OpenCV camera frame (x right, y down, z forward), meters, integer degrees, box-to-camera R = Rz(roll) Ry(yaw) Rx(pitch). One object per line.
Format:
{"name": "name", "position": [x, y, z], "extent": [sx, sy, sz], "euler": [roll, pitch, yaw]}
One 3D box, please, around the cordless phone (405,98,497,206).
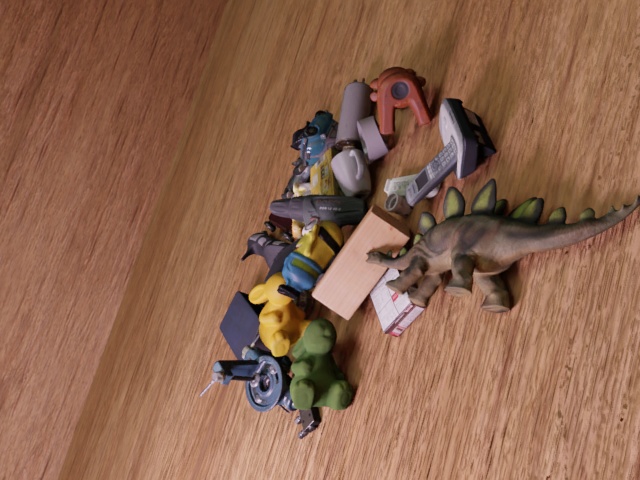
{"name": "cordless phone", "position": [0.222, -0.156, 1.005], "extent": [0.184, 0.088, 0.147], "euler": [-45, 37, 35]}

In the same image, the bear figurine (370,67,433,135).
{"name": "bear figurine", "position": [0.172, -0.316, 1.192], "extent": [0.196, 0.120, 0.131], "euler": [-81, -23, -74]}

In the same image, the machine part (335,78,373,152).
{"name": "machine part", "position": [0.087, -0.302, 1.337], "extent": [0.079, 0.079, 0.243], "euler": [-23, 52, 52]}

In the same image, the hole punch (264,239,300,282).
{"name": "hole punch", "position": [-0.063, 0.071, 1.343], "extent": [0.142, 0.092, 0.116], "euler": [-36, 26, 45]}

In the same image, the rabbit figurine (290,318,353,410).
{"name": "rabbit figurine", "position": [0.003, 0.239, 1.085], "extent": [0.159, 0.121, 0.170], "euler": [-172, 88, -81]}

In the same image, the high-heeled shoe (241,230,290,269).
{"name": "high-heeled shoe", "position": [-0.118, 0.014, 1.507], "extent": [0.249, 0.086, 0.145], "euler": [-4, 30, 36]}

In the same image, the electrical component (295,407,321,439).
{"name": "electrical component", "position": [-0.021, 0.369, 1.128], "extent": [0.094, 0.021, 0.063], "euler": [-53, 33, 24]}

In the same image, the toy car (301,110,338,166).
{"name": "toy car", "position": [0.016, -0.259, 1.399], "extent": [0.109, 0.103, 0.162], "euler": [96, -163, -50]}

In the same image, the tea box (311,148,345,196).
{"name": "tea box", "position": [0.030, -0.130, 1.324], "extent": [0.098, 0.068, 0.170], "euler": [-41, 40, 43]}

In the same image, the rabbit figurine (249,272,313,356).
{"name": "rabbit figurine", "position": [-0.083, 0.144, 1.193], "extent": [0.163, 0.122, 0.173], "euler": [40, 137, 52]}

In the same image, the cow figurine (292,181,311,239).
{"name": "cow figurine", "position": [-0.026, -0.073, 1.366], "extent": [0.068, 0.098, 0.167], "euler": [87, -176, -54]}

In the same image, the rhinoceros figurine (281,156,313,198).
{"name": "rhinoceros figurine", "position": [-0.042, -0.184, 1.486], "extent": [0.190, 0.073, 0.112], "euler": [-66, 19, 7]}

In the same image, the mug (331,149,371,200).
{"name": "mug", "position": [0.082, -0.150, 1.231], "extent": [0.109, 0.081, 0.107], "euler": [121, 136, -59]}

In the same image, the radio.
{"name": "radio", "position": [-0.188, 0.237, 1.441], "extent": [0.131, 0.073, 0.230], "euler": [-64, 31, 5]}

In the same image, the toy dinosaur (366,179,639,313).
{"name": "toy dinosaur", "position": [0.251, 0.006, 0.841], "extent": [0.472, 0.105, 0.198], "euler": [-3, 64, 48]}

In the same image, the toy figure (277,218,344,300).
{"name": "toy figure", "position": [-0.020, 0.039, 1.107], "extent": [0.082, 0.089, 0.180], "euler": [0, 60, 60]}

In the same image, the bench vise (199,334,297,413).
{"name": "bench vise", "position": [-0.147, 0.291, 1.189], "extent": [0.128, 0.240, 0.224], "euler": [-56, 48, 15]}

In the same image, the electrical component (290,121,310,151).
{"name": "electrical component", "position": [-0.043, -0.281, 1.539], "extent": [0.119, 0.074, 0.048], "euler": [-31, 45, 41]}

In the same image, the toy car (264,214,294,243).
{"name": "toy car", "position": [-0.087, -0.048, 1.480], "extent": [0.089, 0.053, 0.202], "euler": [-49, 30, -8]}

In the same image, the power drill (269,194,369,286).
{"name": "power drill", "position": [-0.002, -0.004, 1.202], "extent": [0.232, 0.086, 0.207], "euler": [-6, 68, 12]}
